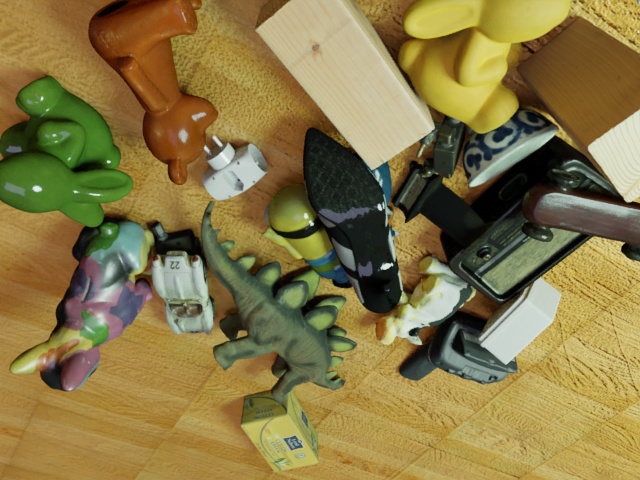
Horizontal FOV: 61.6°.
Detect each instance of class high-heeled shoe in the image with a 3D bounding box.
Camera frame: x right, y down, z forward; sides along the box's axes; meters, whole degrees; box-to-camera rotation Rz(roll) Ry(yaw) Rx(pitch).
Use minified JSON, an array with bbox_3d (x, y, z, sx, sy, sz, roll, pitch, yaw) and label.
[{"bbox_3d":[0.042,-0.020,0.698,0.086,0.145,0.248,-22,86,-2],"label":"high-heeled shoe"}]

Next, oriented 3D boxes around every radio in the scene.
[{"bbox_3d":[0.286,-0.024,0.744,0.131,0.073,0.229,31,118,-23],"label":"radio"}]

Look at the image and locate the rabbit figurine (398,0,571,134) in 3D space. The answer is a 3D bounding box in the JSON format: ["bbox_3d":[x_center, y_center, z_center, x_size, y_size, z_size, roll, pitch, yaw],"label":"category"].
[{"bbox_3d":[0.165,-0.215,0.541,0.162,0.122,0.173,29,159,-13],"label":"rabbit figurine"}]

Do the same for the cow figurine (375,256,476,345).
[{"bbox_3d":[0.163,0.109,0.850,0.098,0.068,0.167,22,125,-24],"label":"cow figurine"}]

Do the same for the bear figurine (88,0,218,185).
[{"bbox_3d":[-0.162,-0.171,0.599,0.132,0.120,0.195,-20,126,9],"label":"bear figurine"}]

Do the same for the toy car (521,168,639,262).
[{"bbox_3d":[0.348,-0.030,0.665,0.202,0.053,0.089,10,113,-6],"label":"toy car"}]

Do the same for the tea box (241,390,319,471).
[{"bbox_3d":[-0.074,0.365,1.032,0.098,0.068,0.169,-17,124,12],"label":"tea box"}]

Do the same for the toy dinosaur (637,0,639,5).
[{"bbox_3d":[0.167,-0.311,0.456,0.405,0.192,0.131,10,124,-10],"label":"toy dinosaur"}]

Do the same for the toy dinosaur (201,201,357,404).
[{"bbox_3d":[-0.066,0.124,0.836,0.198,0.105,0.470,-32,130,12],"label":"toy dinosaur"}]

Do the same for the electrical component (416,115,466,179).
[{"bbox_3d":[0.150,-0.118,0.665,0.045,0.078,0.102,13,164,19],"label":"electrical component"}]

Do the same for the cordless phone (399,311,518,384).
[{"bbox_3d":[0.235,0.213,0.932,0.146,0.089,0.184,21,135,-17],"label":"cordless phone"}]

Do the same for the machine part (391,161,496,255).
[{"bbox_3d":[0.162,-0.038,0.716,0.139,0.039,0.084,40,122,23],"label":"machine part"}]

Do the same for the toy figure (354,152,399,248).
[{"bbox_3d":[0.075,-0.047,0.728,0.064,0.058,0.154,-25,124,-23],"label":"toy figure"}]

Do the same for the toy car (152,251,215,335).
[{"bbox_3d":[-0.201,0.083,0.806,0.074,0.056,0.201,1,143,-3],"label":"toy car"}]

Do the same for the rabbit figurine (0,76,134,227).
[{"bbox_3d":[-0.312,-0.080,0.629,0.121,0.170,0.159,-38,118,25],"label":"rabbit figurine"}]

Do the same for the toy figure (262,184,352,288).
[{"bbox_3d":[0.001,-0.005,0.745,0.089,0.082,0.180,-14,128,43],"label":"toy figure"}]

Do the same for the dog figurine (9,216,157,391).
[{"bbox_3d":[-0.312,0.093,0.720,0.108,0.219,0.191,18,126,0],"label":"dog figurine"}]

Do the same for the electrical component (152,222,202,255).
[{"bbox_3d":[-0.208,0.010,0.791,0.063,0.021,0.093,-13,125,8],"label":"electrical component"}]
